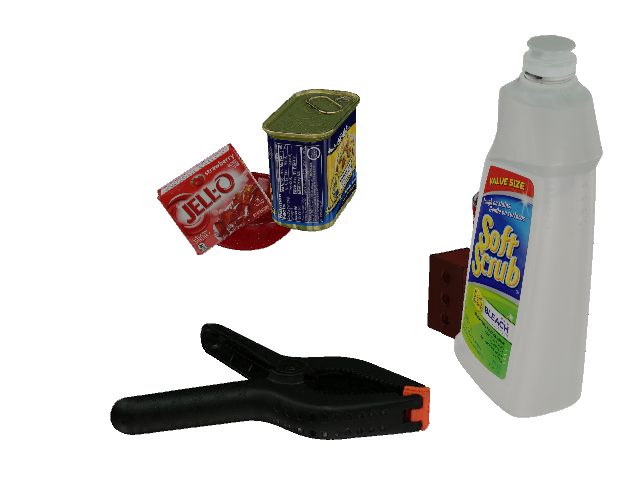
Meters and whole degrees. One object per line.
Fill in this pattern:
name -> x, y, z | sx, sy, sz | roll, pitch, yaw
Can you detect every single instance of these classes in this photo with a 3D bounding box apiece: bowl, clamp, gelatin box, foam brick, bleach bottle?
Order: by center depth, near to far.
bleach bottle -> 0.135, -0.011, 0.692 | 0.068, 0.251, 0.103 | -12, 32, -16
clamp -> -0.025, 0.103, 0.767 | 0.210, 0.036, 0.164 | 3, 18, 10
foam brick -> 0.140, 0.052, 1.043 | 0.051, 0.078, 0.053 | -11, 19, -33
gelatin box -> -0.104, -0.040, 1.044 | 0.089, 0.073, 0.030 | -33, 20, 3
bowl -> -0.096, -0.031, 1.320 | 0.162, 0.055, 0.162 | 4, 25, -2

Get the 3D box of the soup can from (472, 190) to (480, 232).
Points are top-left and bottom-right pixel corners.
soup can -> 0.212, -0.003, 1.243 | 0.068, 0.102, 0.068 | -4, 29, 2

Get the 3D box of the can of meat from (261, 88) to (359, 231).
can of meat -> -0.005, -0.066, 0.859 | 0.057, 0.084, 0.102 | 7, 28, 18
